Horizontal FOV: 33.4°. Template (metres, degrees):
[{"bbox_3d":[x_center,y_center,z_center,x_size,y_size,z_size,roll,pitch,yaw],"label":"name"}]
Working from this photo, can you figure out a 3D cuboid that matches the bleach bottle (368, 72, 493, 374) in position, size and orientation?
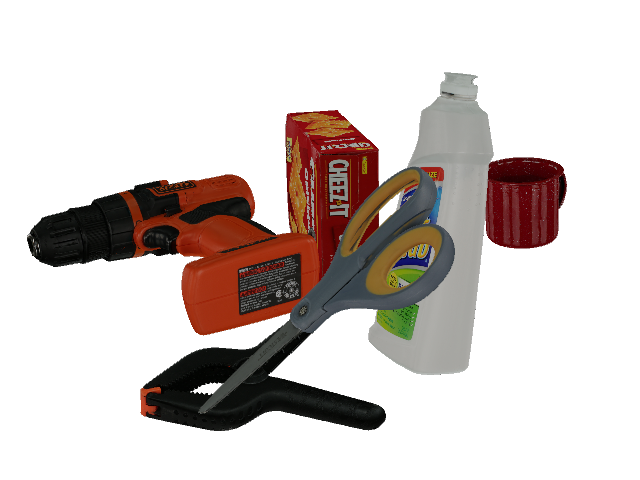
[{"bbox_3d":[0.099,-0.018,0.916,0.068,0.251,0.103,-1,15,-25],"label":"bleach bottle"}]

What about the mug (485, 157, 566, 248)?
[{"bbox_3d":[0.237,-0.045,1.217,0.117,0.081,0.093,-21,27,-35],"label":"mug"}]

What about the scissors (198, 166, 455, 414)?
[{"bbox_3d":[0.006,0.046,0.614,0.016,0.202,0.096,34,6,-35],"label":"scissors"}]

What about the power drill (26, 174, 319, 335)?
[{"bbox_3d":[-0.102,0.005,0.784,0.184,0.057,0.188,-16,28,-28],"label":"power drill"}]

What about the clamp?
[{"bbox_3d":[-0.055,0.132,0.959,0.209,0.036,0.165,-13,37,-24],"label":"clamp"}]

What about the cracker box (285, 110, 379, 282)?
[{"bbox_3d":[0.010,-0.043,1.173,0.072,0.164,0.214,-5,18,-8],"label":"cracker box"}]
